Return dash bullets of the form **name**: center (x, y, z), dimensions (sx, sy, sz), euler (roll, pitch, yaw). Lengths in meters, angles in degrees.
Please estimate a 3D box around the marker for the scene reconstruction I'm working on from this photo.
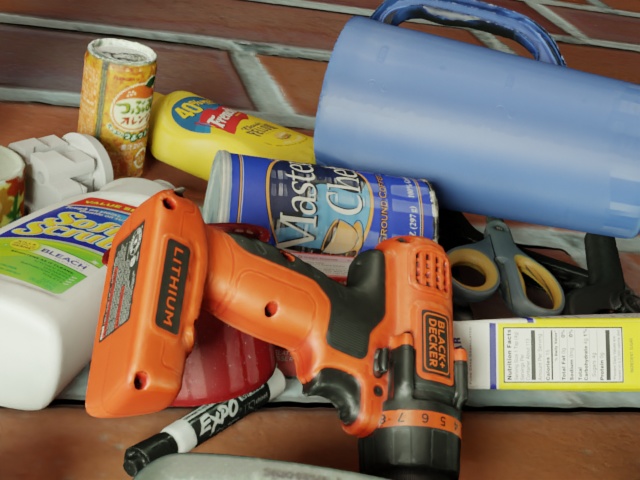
- **marker**: center (-0.061, 0.098, 0.577), dimensions (0.020, 0.020, 0.120), euler (26, 29, 26)

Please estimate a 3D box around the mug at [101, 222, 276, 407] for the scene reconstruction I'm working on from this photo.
- **mug**: center (-0.074, 0.044, 0.583), dimensions (0.093, 0.081, 0.117), euler (0, 16, 26)

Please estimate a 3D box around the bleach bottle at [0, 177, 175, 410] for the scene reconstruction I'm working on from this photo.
- **bleach bottle**: center (-0.152, 0.011, 0.664), dimensions (0.102, 0.068, 0.250), euler (17, 24, 7)

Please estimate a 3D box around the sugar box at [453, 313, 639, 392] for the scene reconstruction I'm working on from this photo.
- **sugar box**: center (0.141, 0.066, 0.625), dimensions (0.176, 0.048, 0.093), euler (-3, -5, 3)

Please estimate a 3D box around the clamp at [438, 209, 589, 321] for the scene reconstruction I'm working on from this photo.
- **clamp**: center (0.102, 0.004, 0.818), dimensions (0.164, 0.036, 0.210), euler (-6, 35, -37)

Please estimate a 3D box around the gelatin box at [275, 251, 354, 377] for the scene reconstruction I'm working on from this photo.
- **gelatin box**: center (0.008, 0.047, 0.647), dimensions (0.089, 0.073, 0.030), euler (5, 27, -15)

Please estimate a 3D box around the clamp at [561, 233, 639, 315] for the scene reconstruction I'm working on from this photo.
- **clamp**: center (0.208, 0.047, 0.755), dimensions (0.120, 0.039, 0.171), euler (39, 39, 26)

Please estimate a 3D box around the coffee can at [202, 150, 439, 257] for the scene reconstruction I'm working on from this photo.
- **coffee can**: center (-0.005, 0.001, 0.701), dimensions (0.140, 0.103, 0.103), euler (7, 27, -11)

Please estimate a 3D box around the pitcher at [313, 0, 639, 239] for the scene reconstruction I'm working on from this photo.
- **pitcher**: center (0.126, -0.087, 0.781), dimensions (0.243, 0.149, 0.144), euler (13, 25, 12)

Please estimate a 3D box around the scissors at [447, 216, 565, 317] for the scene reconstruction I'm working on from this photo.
- **scissors**: center (0.114, -0.002, 0.780), dimensions (0.096, 0.016, 0.202), euler (5, 30, -17)

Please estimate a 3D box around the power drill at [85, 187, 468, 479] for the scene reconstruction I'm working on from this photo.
- **power drill**: center (-0.012, 0.065, 0.506), dimensions (0.187, 0.057, 0.184), euler (19, 56, -28)

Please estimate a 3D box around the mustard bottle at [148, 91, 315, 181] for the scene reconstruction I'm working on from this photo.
- **mustard bottle**: center (-0.081, -0.079, 0.879), dimensions (0.192, 0.058, 0.096), euler (22, 27, 20)
